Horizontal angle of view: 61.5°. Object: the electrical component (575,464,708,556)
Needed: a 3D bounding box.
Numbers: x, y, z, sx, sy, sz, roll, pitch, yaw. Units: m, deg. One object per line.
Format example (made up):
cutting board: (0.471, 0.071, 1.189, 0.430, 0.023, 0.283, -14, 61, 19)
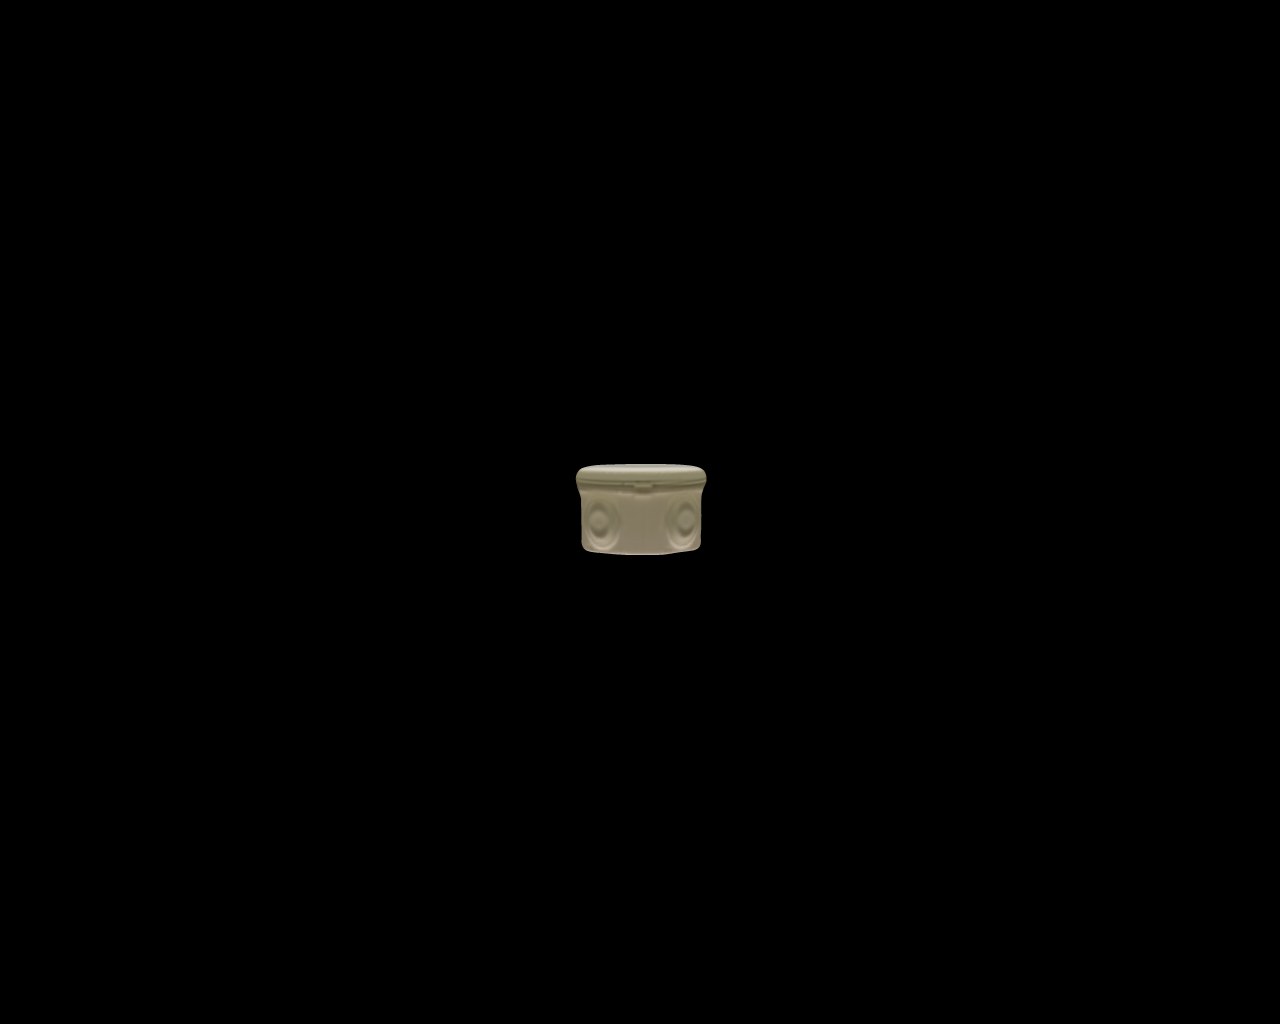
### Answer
electrical component: (0.001, -0.003, 0.650, 0.080, 0.051, 0.080, 0, 4, 0)
